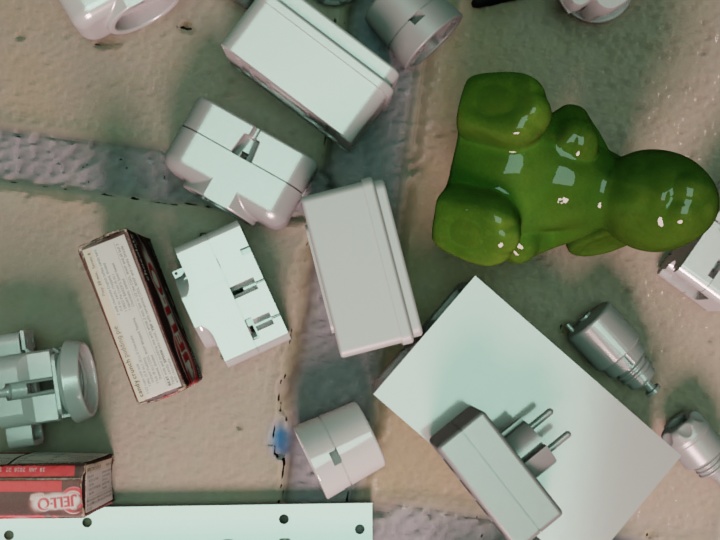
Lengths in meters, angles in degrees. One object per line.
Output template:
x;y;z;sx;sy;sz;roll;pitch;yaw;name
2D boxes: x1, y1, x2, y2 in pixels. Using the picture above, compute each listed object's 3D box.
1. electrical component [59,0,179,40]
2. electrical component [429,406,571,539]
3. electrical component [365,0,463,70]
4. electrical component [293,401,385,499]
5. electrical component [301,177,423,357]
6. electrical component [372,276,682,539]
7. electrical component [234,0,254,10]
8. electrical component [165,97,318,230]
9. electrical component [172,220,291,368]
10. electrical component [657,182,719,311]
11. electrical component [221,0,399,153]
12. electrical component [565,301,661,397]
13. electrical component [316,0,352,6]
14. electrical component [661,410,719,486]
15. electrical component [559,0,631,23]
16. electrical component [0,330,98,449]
-0.165;-0.206;0.755;0.095;0.054;0.059;-30;89;-4;electrical component
0.101;0.121;0.696;0.076;0.047;0.083;-38;90;-4;electrical component
0.037;-0.179;0.766;0.055;0.055;0.047;-42;87;-4;electrical component
-0.014;0.124;0.749;0.047;0.055;0.055;-25;89;-8;electrical component
0.000;0.000;0.728;0.056;0.108;0.108;-14;88;-1;electrical component
0.112;0.106;0.753;0.186;0.060;0.105;41;86;-1;electrical component
-0.094;-0.221;0.766;0.078;0.040;0.040;38;86;-1;electrical component
-0.085;-0.070;0.753;0.095;0.054;0.059;29;86;-2;electrical component
-0.092;0.019;0.750;0.056;0.050;0.089;-24;89;-5;electrical component
0.268;-0.018;0.773;0.056;0.050;0.089;36;86;-1;electrical component
-0.033;-0.140;0.748;0.113;0.078;0.057;37;89;-1;electrical component
0.184;0.058;0.770;0.040;0.040;0.078;-43;91;-4;electrical component
-0.018;-0.217;0.760;0.048;0.062;0.048;0;88;-4;electrical component
0.247;0.132;0.773;0.035;0.035;0.061;-40;92;-4;electrical component
0.174;-0.211;0.773;0.078;0.057;0.058;-32;89;-4;electrical component
-0.214;0.079;0.738;0.057;0.058;0.078;-9;88;-1;electrical component
